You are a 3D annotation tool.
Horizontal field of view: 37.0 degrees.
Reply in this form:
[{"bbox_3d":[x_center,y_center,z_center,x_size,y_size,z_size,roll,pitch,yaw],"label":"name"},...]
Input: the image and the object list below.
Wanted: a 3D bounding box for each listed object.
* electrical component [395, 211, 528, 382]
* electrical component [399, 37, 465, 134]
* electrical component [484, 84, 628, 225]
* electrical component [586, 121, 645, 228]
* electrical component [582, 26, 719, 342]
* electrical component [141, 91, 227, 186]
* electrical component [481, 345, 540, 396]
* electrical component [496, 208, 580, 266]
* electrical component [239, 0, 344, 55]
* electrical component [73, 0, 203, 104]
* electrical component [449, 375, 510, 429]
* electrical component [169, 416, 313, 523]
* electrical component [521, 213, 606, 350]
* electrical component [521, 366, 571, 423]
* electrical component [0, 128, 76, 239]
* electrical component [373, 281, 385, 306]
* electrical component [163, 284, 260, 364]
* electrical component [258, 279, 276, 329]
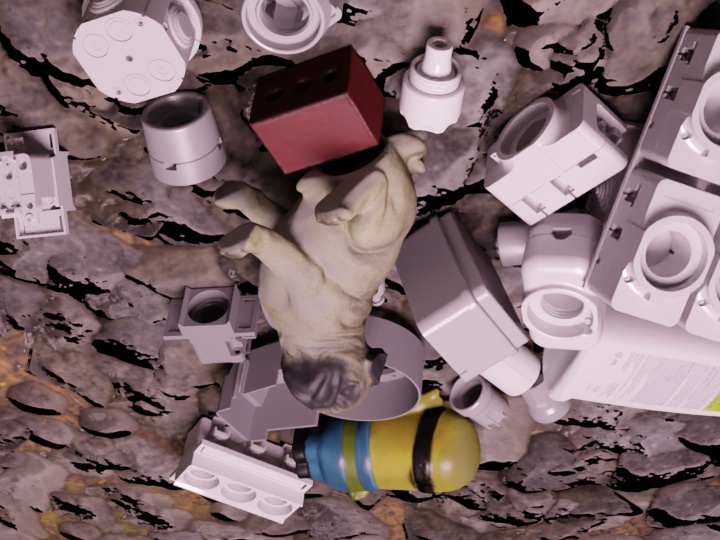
[{"bbox_3d":[0.076,0.018,0.826,0.057,0.113,0.078,-33,127,12],"label":"electrical component"},{"bbox_3d":[0.050,-0.127,0.728,0.043,0.043,0.062,6,136,0],"label":"electrical component"},{"bbox_3d":[0.134,-0.083,0.757,0.056,0.050,0.089,37,132,-24],"label":"electrical component"},{"bbox_3d":[0.221,-0.054,0.784,0.100,0.048,0.099,9,138,-3],"label":"electrical component"},{"bbox_3d":[0.236,-0.052,0.705,0.105,0.060,0.186,17,101,-12],"label":"electrical component"},{"bbox_3d":[-0.128,-0.096,0.774,0.055,0.055,0.047,-1,133,8],"label":"electrical component"},{"bbox_3d":[0.114,0.071,0.934,0.081,0.043,0.043,37,129,-28],"label":"electrical component"},{"bbox_3d":[0.139,-0.023,0.833,0.065,0.044,0.044,-5,136,19],"label":"electrical component"},{"bbox_3d":[-0.045,-0.174,0.678,0.058,0.057,0.078,-28,128,31],"label":"electrical component"},{"bbox_3d":[-0.148,-0.155,0.714,0.080,0.051,0.080,3,137,3],"label":"electrical component"},{"bbox_3d":[0.111,0.122,0.992,0.040,0.040,0.046,-27,133,30],"label":"electrical component"},{"bbox_3d":[-0.118,0.200,1.083,0.121,0.063,0.078,25,134,-19],"label":"electrical component"},{"bbox_3d":[0.150,0.013,0.789,0.054,0.059,0.095,2,136,18],"label":"electrical component"},{"bbox_3d":[0.164,0.109,0.974,0.040,0.040,0.046,-19,126,24],"label":"electrical component"},{"bbox_3d":[-0.248,-0.064,0.804,0.042,0.064,0.081,-6,95,12],"label":"electrical component"},{"bbox_3d":[0.000,0.000,0.872,0.040,0.040,0.078,-13,134,19],"label":"electrical component"},{"bbox_3d":[-0.125,0.049,0.938,0.081,0.042,0.063,-2,138,9],"label":"electrical component"},{"bbox_3d":[-0.047,0.018,0.885,0.057,0.058,0.078,-14,133,16],"label":"electrical component"}]
